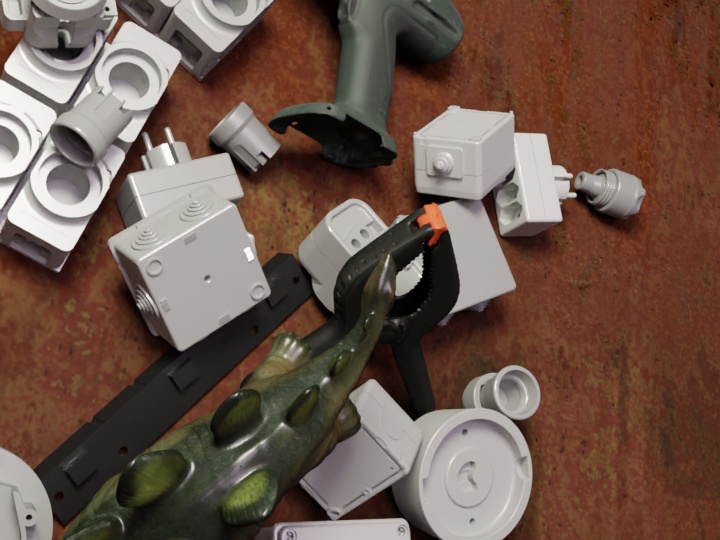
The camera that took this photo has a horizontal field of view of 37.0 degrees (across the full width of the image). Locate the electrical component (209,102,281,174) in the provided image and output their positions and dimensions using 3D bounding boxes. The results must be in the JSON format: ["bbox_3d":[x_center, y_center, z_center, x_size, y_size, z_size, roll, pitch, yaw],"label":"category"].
[{"bbox_3d":[-0.092,-0.105,0.865,0.046,0.040,0.040,45,61,-14],"label":"electrical component"}]

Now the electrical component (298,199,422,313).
[{"bbox_3d":[0.000,0.000,0.858,0.095,0.059,0.054,49,44,4],"label":"electrical component"}]

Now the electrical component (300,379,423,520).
[{"bbox_3d":[-0.008,0.136,0.809,0.061,0.096,0.061,48,28,-8],"label":"electrical component"}]

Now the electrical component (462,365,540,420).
[{"bbox_3d":[0.116,0.106,0.892,0.045,0.055,0.045,8,71,-24],"label":"electrical component"}]

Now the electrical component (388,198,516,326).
[{"bbox_3d":[0.071,-0.007,0.908,0.100,0.048,0.099,-19,83,-29],"label":"electrical component"}]

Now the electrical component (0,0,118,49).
[{"bbox_3d":[-0.209,-0.192,0.753,0.078,0.057,0.058,-7,78,-27],"label":"electrical component"}]

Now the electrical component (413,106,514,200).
[{"bbox_3d":[0.087,-0.095,0.913,0.096,0.062,0.061,-41,134,-51],"label":"electrical component"}]

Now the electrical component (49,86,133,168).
[{"bbox_3d":[-0.186,-0.100,0.747,0.040,0.040,0.046,41,56,-10],"label":"electrical component"}]

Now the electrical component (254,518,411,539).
[{"bbox_3d":[-0.018,0.240,0.786,0.109,0.056,0.108,4,73,-25],"label":"electrical component"}]

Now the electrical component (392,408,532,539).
[{"bbox_3d":[0.075,0.161,0.848,0.108,0.060,0.108,1,88,-31],"label":"electrical component"}]

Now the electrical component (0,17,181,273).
[{"bbox_3d":[-0.221,-0.108,0.791,0.105,0.060,0.186,30,64,-15],"label":"electrical component"}]

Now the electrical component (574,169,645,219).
[{"bbox_3d":[0.232,-0.075,1.010,0.062,0.043,0.043,17,68,-19],"label":"electrical component"}]

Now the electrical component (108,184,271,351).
[{"bbox_3d":[-0.121,-0.001,0.785,0.100,0.048,0.099,-33,125,-21],"label":"electrical component"}]

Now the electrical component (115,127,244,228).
[{"bbox_3d":[-0.145,-0.074,0.825,0.083,0.047,0.075,-17,80,-29],"label":"electrical component"}]

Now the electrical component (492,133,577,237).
[{"bbox_3d":[0.164,-0.077,0.975,0.076,0.047,0.083,-2,76,-26],"label":"electrical component"}]

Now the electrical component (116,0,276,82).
[{"bbox_3d":[-0.149,-0.242,0.866,0.150,0.062,0.089,43,61,-9],"label":"electrical component"}]
